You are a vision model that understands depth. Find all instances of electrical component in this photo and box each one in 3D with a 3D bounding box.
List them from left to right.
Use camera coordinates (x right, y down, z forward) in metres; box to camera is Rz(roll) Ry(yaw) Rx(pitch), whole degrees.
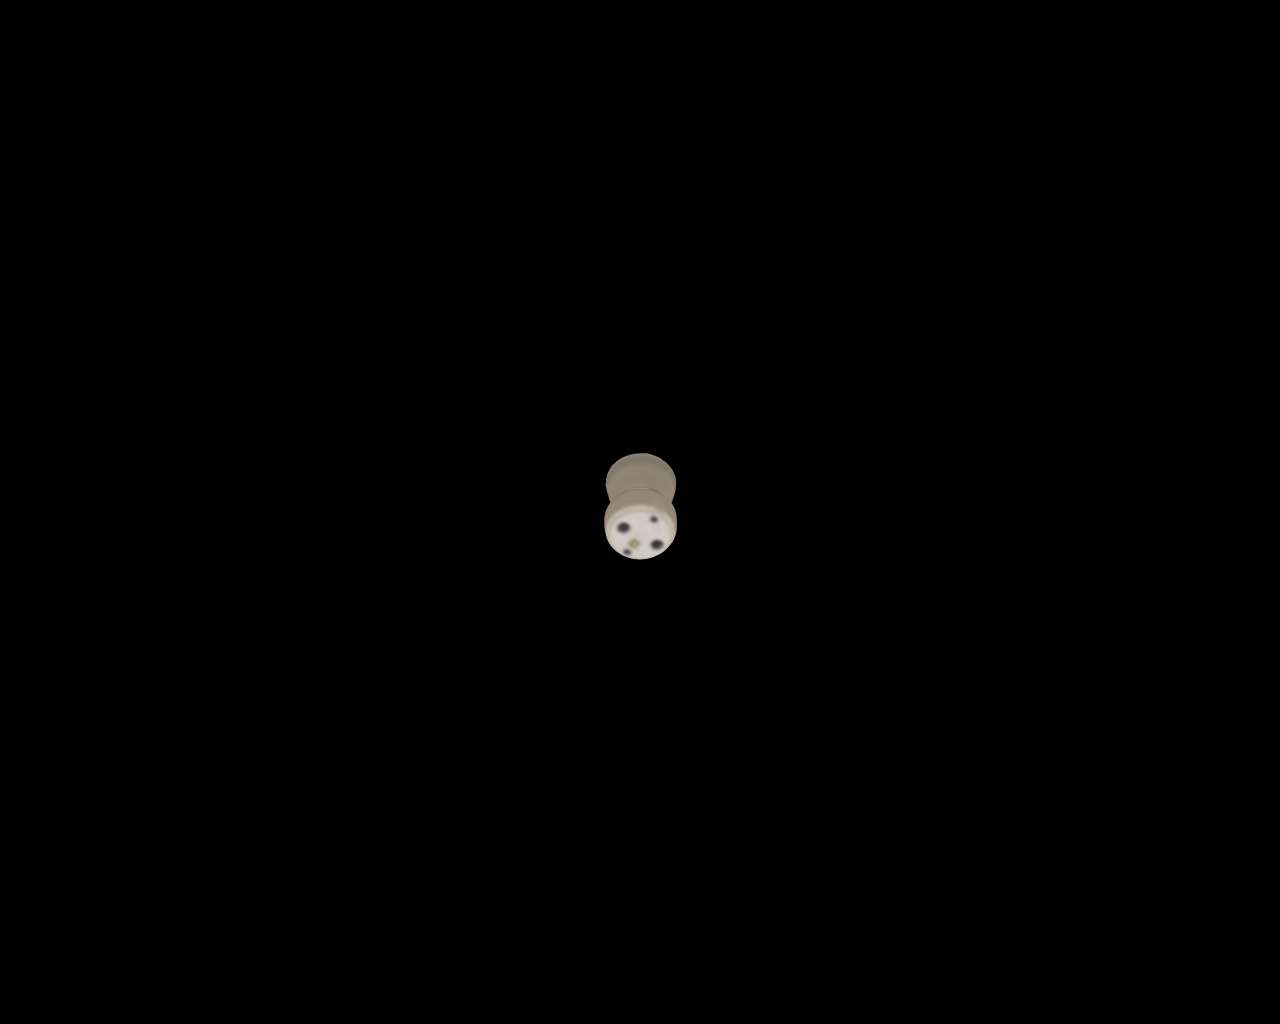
[{"bbox_3d":[0.001,-0.003,0.650,0.045,0.044,0.055,0,38,0],"label":"electrical component"}]
